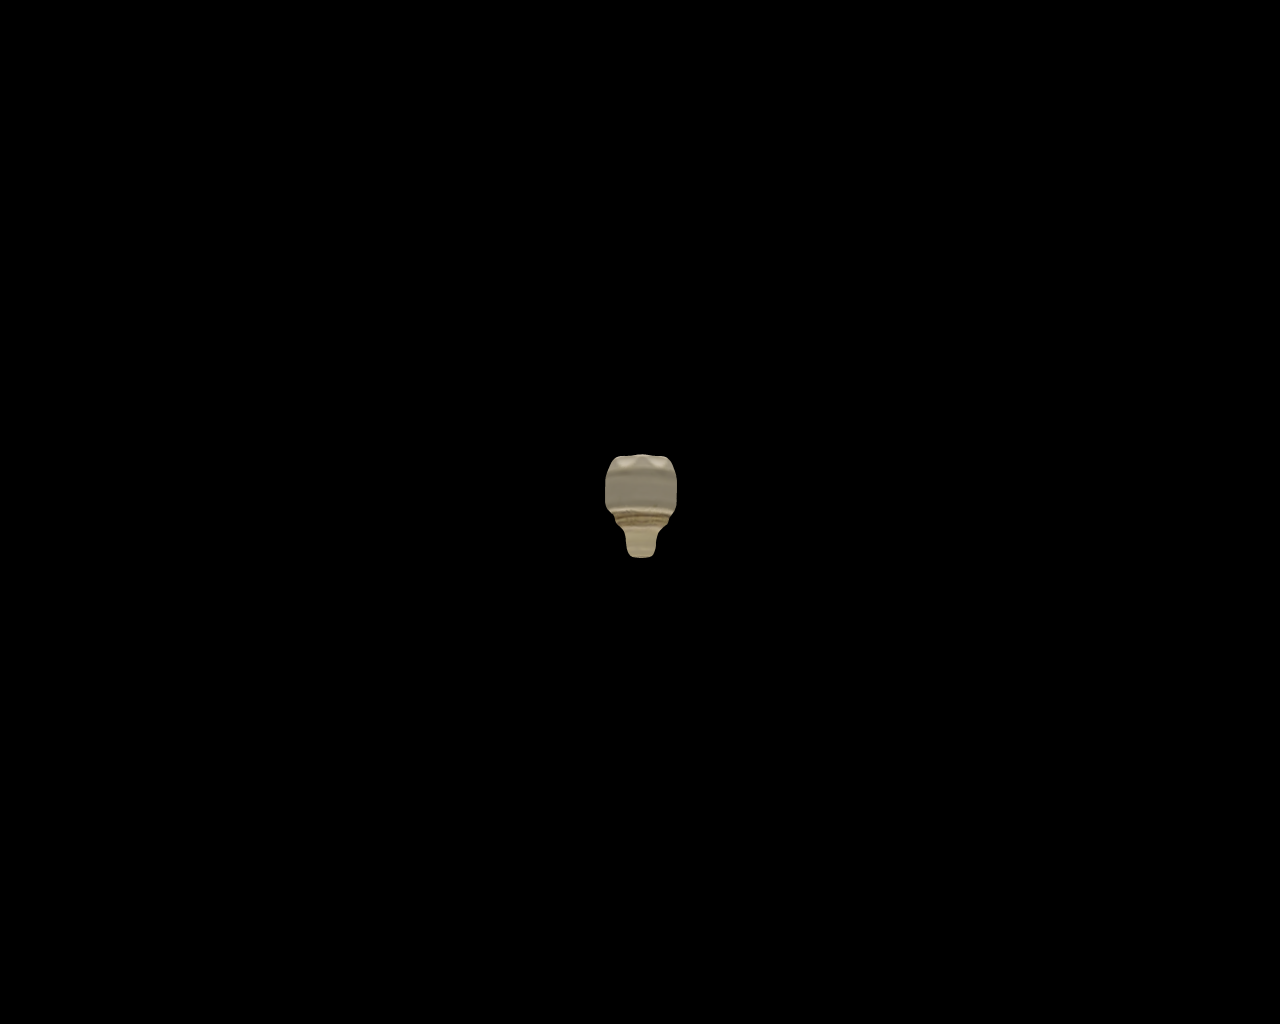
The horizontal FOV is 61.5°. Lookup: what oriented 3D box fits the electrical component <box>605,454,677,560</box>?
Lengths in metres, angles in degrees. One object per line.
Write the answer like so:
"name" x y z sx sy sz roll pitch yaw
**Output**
"electrical component" 0.001 -0.003 0.650 0.043 0.062 0.043 0 -7 0
